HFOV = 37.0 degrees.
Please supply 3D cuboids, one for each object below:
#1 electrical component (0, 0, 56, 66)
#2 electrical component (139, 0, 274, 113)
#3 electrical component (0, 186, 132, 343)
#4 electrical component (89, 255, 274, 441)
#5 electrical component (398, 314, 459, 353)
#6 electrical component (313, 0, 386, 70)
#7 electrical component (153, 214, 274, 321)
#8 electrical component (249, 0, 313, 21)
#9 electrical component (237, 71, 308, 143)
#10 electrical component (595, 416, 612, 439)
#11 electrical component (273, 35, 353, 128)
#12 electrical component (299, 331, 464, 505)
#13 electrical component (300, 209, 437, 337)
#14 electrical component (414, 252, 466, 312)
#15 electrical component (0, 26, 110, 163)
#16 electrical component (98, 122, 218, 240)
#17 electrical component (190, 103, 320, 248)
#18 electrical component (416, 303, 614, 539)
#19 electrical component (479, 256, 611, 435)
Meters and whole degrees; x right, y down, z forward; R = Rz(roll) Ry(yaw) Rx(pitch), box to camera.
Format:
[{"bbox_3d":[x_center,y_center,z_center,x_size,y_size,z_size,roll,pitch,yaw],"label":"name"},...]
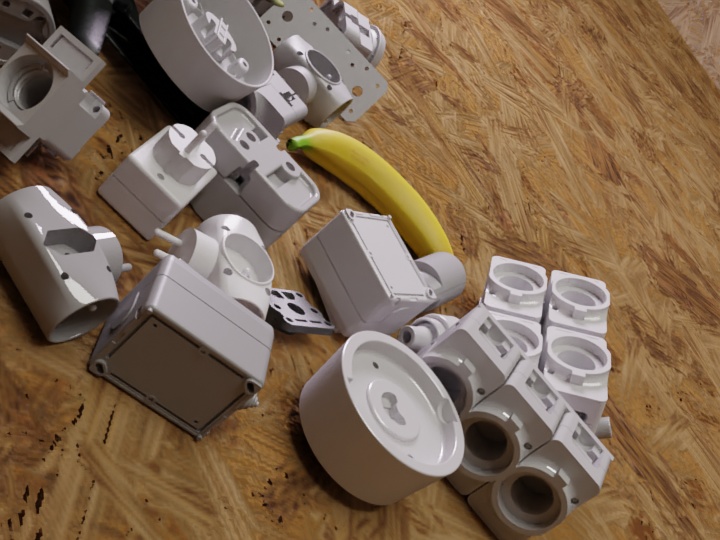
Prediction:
[{"bbox_3d":[-0.230,-0.170,0.704,0.055,0.055,0.047,23,34,-40],"label":"electrical component"},{"bbox_3d":[-0.110,-0.166,0.780,0.099,0.064,0.099,51,16,-20],"label":"electrical component"},{"bbox_3d":[-0.162,-0.005,0.608,0.077,0.043,0.079,56,29,13],"label":"electrical component"},{"bbox_3d":[-0.095,0.046,0.620,0.096,0.062,0.061,38,30,-20],"label":"electrical component"},{"bbox_3d":[0.056,0.055,0.844,0.062,0.043,0.043,12,45,-47],"label":"electrical component"},{"bbox_3d":[-0.012,-0.229,1.082,0.057,0.058,0.078,25,46,-38],"label":"electrical component"},{"bbox_3d":[-0.099,-0.002,0.693,0.079,0.044,0.077,29,34,-33],"label":"electrical component"},{"bbox_3d":[-0.086,-0.284,1.047,0.089,0.056,0.050,-2,56,-56],"label":"electrical component"},{"bbox_3d":[-0.096,-0.140,0.861,0.089,0.050,0.056,49,28,-1],"label":"electrical component"},{"bbox_3d":[0.176,0.133,0.891,0.043,0.062,0.043,-8,90,-77],"label":"electrical component"},{"bbox_3d":[-0.054,-0.164,0.958,0.077,0.044,0.079,50,28,1],"label":"electrical component"},{"bbox_3d":[0.009,0.101,0.702,0.108,0.060,0.108,35,31,-25],"label":"electrical component"},{"bbox_3d":[0.000,0.000,0.813,0.062,0.061,0.096,4,52,-54],"label":"electrical component"},{"bbox_3d":[0.053,0.012,0.892,0.043,0.043,0.081,54,28,9],"label":"electrical component"},{"bbox_3d":[-0.190,-0.102,0.657,0.042,0.081,0.064,41,-4,21],"label":"electrical component"},{"bbox_3d":[-0.122,-0.070,0.710,0.047,0.077,0.065,45,28,-8],"label":"electrical component"},{"bbox_3d":[-0.085,-0.064,0.773,0.095,0.059,0.053,48,28,-3],"label":"electrical component"},{"bbox_3d":[0.097,0.114,0.779,0.150,0.089,0.062,50,28,1],"label":"electrical component"},{"bbox_3d":[0.150,0.061,0.901,0.105,0.060,0.186,14,31,4],"label":"electrical component"}]
